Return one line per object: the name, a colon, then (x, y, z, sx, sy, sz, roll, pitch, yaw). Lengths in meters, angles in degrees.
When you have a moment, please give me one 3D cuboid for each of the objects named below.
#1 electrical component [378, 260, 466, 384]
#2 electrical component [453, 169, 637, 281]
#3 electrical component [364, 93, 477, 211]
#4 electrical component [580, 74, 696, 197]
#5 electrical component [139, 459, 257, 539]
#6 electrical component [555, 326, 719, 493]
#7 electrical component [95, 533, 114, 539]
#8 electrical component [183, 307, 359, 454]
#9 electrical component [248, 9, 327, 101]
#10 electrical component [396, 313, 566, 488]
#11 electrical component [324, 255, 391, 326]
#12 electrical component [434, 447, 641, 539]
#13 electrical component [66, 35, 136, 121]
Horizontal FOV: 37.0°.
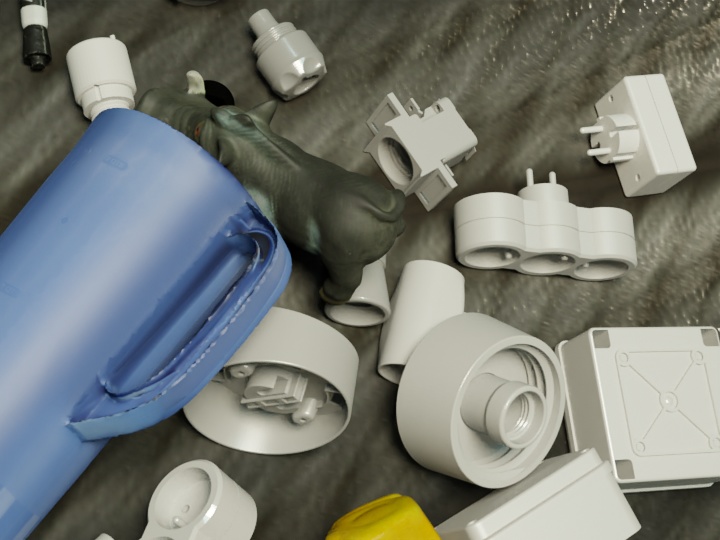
electrical component: (0.058, 0.043, 0.728, 0.079, 0.043, 0.077, 21, 65, -12)
electrical component: (0.134, -0.039, 0.781, 0.138, 0.052, 0.073, 6, 68, -17)
electrical component: (0.046, -0.089, 0.774, 0.064, 0.042, 0.081, -31, 84, -28)
electrical component: (0.205, -0.102, 0.833, 0.076, 0.047, 0.083, -8, 74, -22)
electrical component: (-0.097, 0.186, 0.613, 0.073, 0.052, 0.138, 52, 47, -40)
electrical component: (0.201, 0.097, 0.751, 0.109, 0.056, 0.108, 1, 70, -20)
electrical component: (-0.161, 0.174, 0.600, 0.048, 0.048, 0.062, 47, 54, 2)
electrical component: (-0.051, 0.068, 0.651, 0.099, 0.099, 0.064, 23, 58, -11)
electrical component: (-0.055, -0.155, 0.762, 0.043, 0.043, 0.062, -31, 81, -27)
electrical component: (0.084, 0.086, 0.683, 0.108, 0.060, 0.108, -9, 105, -35)
electrical component: (0.000, 0.000, 0.725, 0.044, 0.044, 0.065, 11, 62, -16)
electrical component: (0.108, 0.165, 0.680, 0.113, 0.078, 0.057, -25, 83, -26)
electrical component: (-0.167, -0.115, 0.708, 0.040, 0.040, 0.078, -10, 74, -23)
